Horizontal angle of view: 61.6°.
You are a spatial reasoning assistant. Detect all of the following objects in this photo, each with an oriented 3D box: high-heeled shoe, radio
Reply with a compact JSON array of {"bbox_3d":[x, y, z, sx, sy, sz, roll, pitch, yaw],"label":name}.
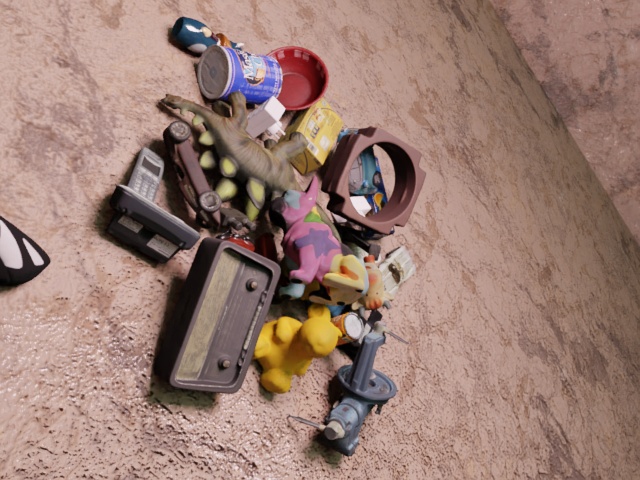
[{"bbox_3d":[-0.446,-0.058,0.697,0.145,0.086,0.248,-10,83,-52],"label":"high-heeled shoe"},{"bbox_3d":[-0.158,0.122,0.851,0.131,0.073,0.229,25,81,-38],"label":"radio"}]

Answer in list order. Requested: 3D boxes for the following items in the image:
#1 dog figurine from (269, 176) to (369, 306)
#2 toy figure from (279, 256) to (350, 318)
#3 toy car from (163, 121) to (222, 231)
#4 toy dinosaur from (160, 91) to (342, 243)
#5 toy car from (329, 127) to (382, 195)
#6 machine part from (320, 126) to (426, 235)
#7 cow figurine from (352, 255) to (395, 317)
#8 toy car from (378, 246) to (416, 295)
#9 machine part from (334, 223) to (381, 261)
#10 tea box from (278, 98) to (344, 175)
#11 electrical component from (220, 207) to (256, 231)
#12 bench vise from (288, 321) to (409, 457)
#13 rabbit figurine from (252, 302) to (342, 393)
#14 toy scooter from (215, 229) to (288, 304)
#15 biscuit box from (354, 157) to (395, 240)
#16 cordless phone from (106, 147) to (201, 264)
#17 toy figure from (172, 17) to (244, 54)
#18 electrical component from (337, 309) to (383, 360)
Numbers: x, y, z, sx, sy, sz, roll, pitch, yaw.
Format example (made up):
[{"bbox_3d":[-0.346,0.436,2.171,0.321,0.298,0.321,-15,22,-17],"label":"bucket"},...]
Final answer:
[{"bbox_3d":[-0.002,-0.003,0.979,0.192,0.108,0.219,8,62,-10],"label":"dog figurine"},{"bbox_3d":[-0.006,0.087,1.071,0.180,0.089,0.082,48,38,-15],"label":"toy figure"},{"bbox_3d":[-0.222,-0.107,0.923,0.053,0.089,0.202,-19,78,-25],"label":"toy car"},{"bbox_3d":[-0.108,-0.131,1.062,0.471,0.105,0.198,32,61,-24],"label":"toy dinosaur"},{"bbox_3d":[0.071,-0.170,1.229,0.103,0.109,0.161,-34,127,-43],"label":"toy car"},{"bbox_3d":[0.115,-0.127,1.163,0.201,0.087,0.201,23,90,-28],"label":"machine part"},{"bbox_3d":[0.094,0.100,1.098,0.194,0.085,0.127,83,-8,-71],"label":"cow figurine"},{"bbox_3d":[0.172,0.078,1.282,0.202,0.056,0.073,-37,100,-47],"label":"toy car"},{"bbox_3d":[0.083,0.000,1.189,0.084,0.139,0.039,26,99,-41],"label":"machine part"},{"bbox_3d":[-0.020,-0.241,1.220,0.098,0.068,0.170,47,44,-23],"label":"tea box"},{"bbox_3d":[-0.164,-0.042,0.981,0.063,0.094,0.021,1,115,-54],"label":"electrical component"},{"bbox_3d":[0.074,0.270,1.011,0.223,0.129,0.240,-2,112,-54],"label":"bench vise"},{"bbox_3d":[-0.027,0.182,0.945,0.162,0.173,0.122,-25,87,-44],"label":"rabbit figurine"},{"bbox_3d":[-0.129,0.032,0.980,0.183,0.075,0.135,26,55,-38],"label":"toy scooter"},{"bbox_3d":[0.124,-0.105,1.313,0.063,0.059,0.202,3,70,-45],"label":"biscuit box"},{"bbox_3d":[-0.265,-0.067,0.894,0.146,0.089,0.184,35,31,-29],"label":"cordless phone"},{"bbox_3d":[-0.223,-0.398,1.089,0.154,0.064,0.057,13,106,-46],"label":"toy figure"},{"bbox_3d":[0.091,0.199,1.150,0.074,0.048,0.119,46,45,-21],"label":"electrical component"}]
